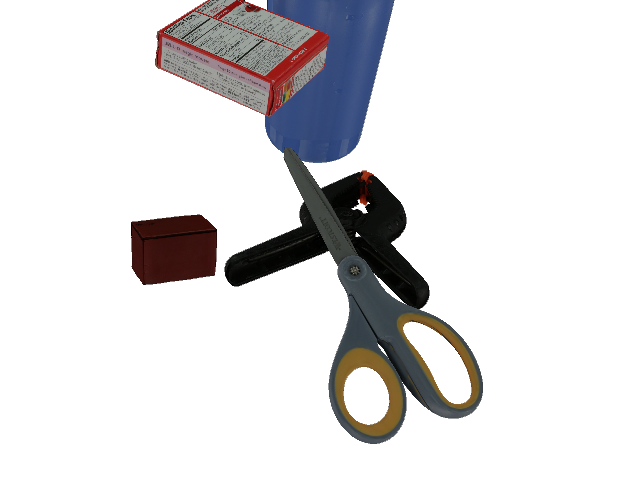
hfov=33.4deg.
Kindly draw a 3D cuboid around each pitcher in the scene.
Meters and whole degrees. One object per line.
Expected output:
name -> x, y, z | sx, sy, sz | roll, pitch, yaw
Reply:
pitcher -> -0.007, -0.200, 1.101 | 0.149, 0.243, 0.144 | 31, 51, 19

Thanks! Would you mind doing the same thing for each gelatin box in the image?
gelatin box -> -0.050, -0.122, 0.689 | 0.089, 0.030, 0.073 | 24, 43, 17

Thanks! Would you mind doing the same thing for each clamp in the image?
clamp -> 0.031, -0.004, 0.915 | 0.165, 0.036, 0.209 | 11, 29, 16

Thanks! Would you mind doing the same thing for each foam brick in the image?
foam brick -> -0.150, 0.008, 1.086 | 0.078, 0.051, 0.053 | -7, 21, -21

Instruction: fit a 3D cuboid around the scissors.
scissors -> 0.011, 0.037, 0.636 | 0.096, 0.202, 0.016 | -39, -19, -16
